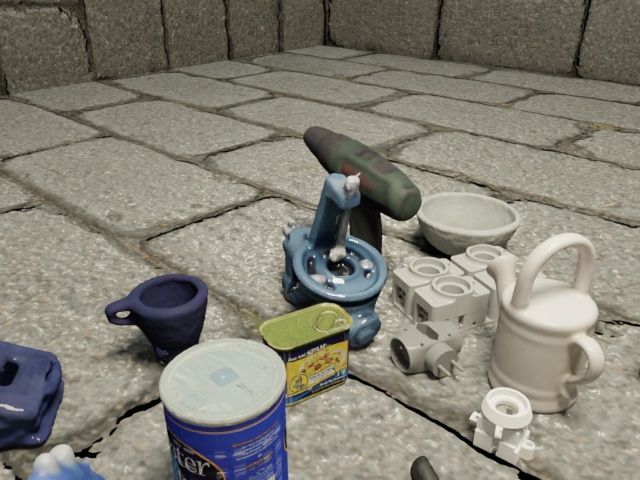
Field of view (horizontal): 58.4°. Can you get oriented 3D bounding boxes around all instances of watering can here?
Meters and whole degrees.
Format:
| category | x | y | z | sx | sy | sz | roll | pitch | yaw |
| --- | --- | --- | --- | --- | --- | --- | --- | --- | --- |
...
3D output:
| category | x | y | z | sx | sy | sz | roll | pitch | yaw |
| --- | --- | --- | --- | --- | --- | --- | --- | --- | --- |
| watering can | 0.240 | 0.078 | 0.625 | 0.101 | 0.194 | 0.172 | -21 | 33 | -35 |

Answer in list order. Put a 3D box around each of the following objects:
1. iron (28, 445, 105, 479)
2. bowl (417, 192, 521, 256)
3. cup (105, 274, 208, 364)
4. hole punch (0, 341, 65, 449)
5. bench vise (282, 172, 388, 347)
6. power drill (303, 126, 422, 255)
| category | x | y | z | sx | sy | sz | roll | pitch | yaw |
| --- | --- | --- | --- | --- | --- | --- | --- | --- | --- |
| iron | -0.199 | 0.228 | 0.384 | 0.118 | 0.141 | 0.258 | 0 | 27 | 1 |
| bowl | 0.239 | -0.016 | 0.945 | 0.167 | 0.075 | 0.167 | 0 | 27 | 0 |
| cup | -0.189 | 0.103 | 0.684 | 0.118 | 0.095 | 0.091 | -10 | 28 | -19 |
| hole punch | -0.325 | 0.151 | 0.592 | 0.101 | 0.091 | 0.108 | -5 | 27 | -10 |
| bench vise | -0.001 | 0.007 | 0.738 | 0.206 | 0.220 | 0.122 | 22 | 34 | 37 |
| power drill | 0.051 | -0.049 | 0.860 | 0.076 | 0.208 | 0.228 | -21 | 33 | -35 |
